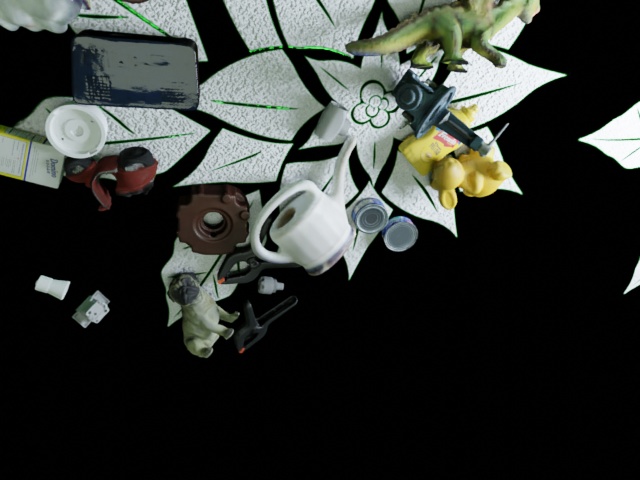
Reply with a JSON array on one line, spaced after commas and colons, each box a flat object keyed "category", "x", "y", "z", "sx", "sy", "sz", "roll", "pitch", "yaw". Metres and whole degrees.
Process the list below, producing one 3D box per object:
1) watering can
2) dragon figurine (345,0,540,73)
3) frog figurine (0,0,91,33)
[{"category": "watering can", "x": 0.004, "y": -0.060, "z": 1.186, "sx": 0.347, "sy": 0.106, "sz": 0.221, "roll": -42, "pitch": 120, "yaw": 2}, {"category": "dragon figurine", "x": 0.261, "y": -0.464, "z": 1.024, "sx": 0.410, "sy": 0.123, "sz": 0.240, "roll": 3, "pitch": 101, "yaw": -15}, {"category": "frog figurine", "x": -0.487, "y": -0.413, "z": 0.870, "sx": 0.160, "sy": 0.125, "sz": 0.134, "roll": -28, "pitch": 142, "yaw": -7}]
